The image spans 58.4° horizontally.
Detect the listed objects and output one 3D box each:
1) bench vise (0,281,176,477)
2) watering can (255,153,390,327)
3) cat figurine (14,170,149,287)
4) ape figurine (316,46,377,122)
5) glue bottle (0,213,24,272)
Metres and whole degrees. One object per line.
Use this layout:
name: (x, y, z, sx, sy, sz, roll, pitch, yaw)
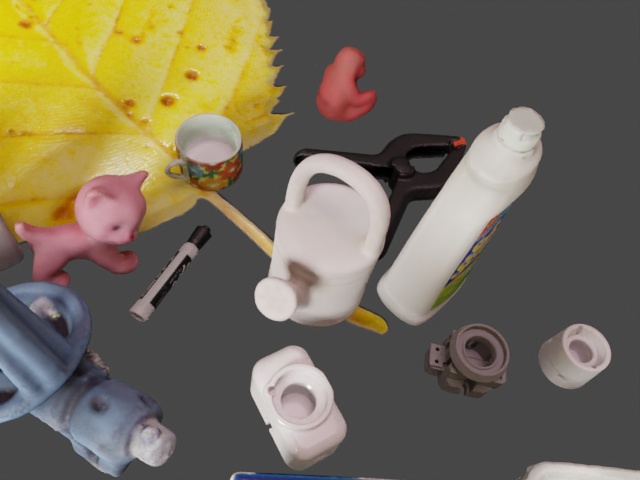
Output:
bench vise: (-0.195, 0.082, 0.419, 0.207, 0.220, 0.121, 14, 57, -1)
watering can: (0.007, 0.003, 0.519, 0.101, 0.194, 0.173, 13, 57, -1)
cat figurine: (-0.217, -0.017, 0.538, 0.128, 0.118, 0.067, -17, 62, -19)
ape figurine: (0.033, -0.198, 0.711, 0.076, 0.092, 0.077, -21, 64, -21)
glue bottle: (-0.314, -0.042, 0.504, 0.037, 0.173, 0.078, -32, 68, -25)
